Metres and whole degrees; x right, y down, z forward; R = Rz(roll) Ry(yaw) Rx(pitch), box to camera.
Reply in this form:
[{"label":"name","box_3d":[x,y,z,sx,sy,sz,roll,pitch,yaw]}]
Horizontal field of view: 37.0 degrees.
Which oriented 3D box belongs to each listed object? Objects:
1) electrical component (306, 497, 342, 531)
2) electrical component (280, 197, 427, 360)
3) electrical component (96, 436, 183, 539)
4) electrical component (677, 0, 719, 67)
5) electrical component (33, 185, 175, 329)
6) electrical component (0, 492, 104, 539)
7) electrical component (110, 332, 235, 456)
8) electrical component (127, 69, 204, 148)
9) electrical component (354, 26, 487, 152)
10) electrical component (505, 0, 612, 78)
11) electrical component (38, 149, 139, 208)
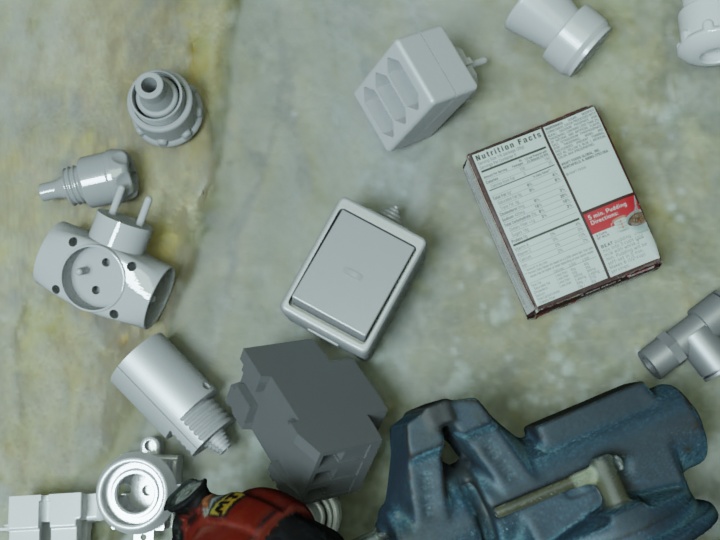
[{"label":"electrical component","box_3d":[-0.034,0.148,0.644,0.043,0.062,0.043,0,81,2]},{"label":"electrical component","box_3d":[0.000,0.000,0.667,0.062,0.061,0.096,28,83,6]},{"label":"electrical component","box_3d":[-0.132,0.134,0.653,0.048,0.055,0.066,1,81,2]},{"label":"electrical component","box_3d":[0.228,-0.166,0.696,0.048,0.048,0.062,-2,74,1]},{"label":"electrical component","box_3d":[-0.155,-0.013,0.678,0.077,0.044,0.079,22,97,5]},{"label":"electrical component","box_3d":[-0.187,0.166,0.655,0.066,0.048,0.055,-4,73,1]},{"label":"electrical component","box_3d":[-0.111,0.082,0.667,0.081,0.043,0.043,44,85,7]},{"label":"electrical component","box_3d":[-0.128,-0.108,0.687,0.048,0.062,0.048,0,81,2]},{"label":"electrical component","box_3d":[0.049,-0.120,0.687,0.077,0.066,0.047,-24,80,-32]},{"label":"electrical component","box_3d":[0.129,-0.158,0.697,0.055,0.045,0.045,42,84,7]},{"label":"electrical component","box_3d":[-0.176,-0.056,0.695,0.061,0.035,0.035,-12,81,1]}]
